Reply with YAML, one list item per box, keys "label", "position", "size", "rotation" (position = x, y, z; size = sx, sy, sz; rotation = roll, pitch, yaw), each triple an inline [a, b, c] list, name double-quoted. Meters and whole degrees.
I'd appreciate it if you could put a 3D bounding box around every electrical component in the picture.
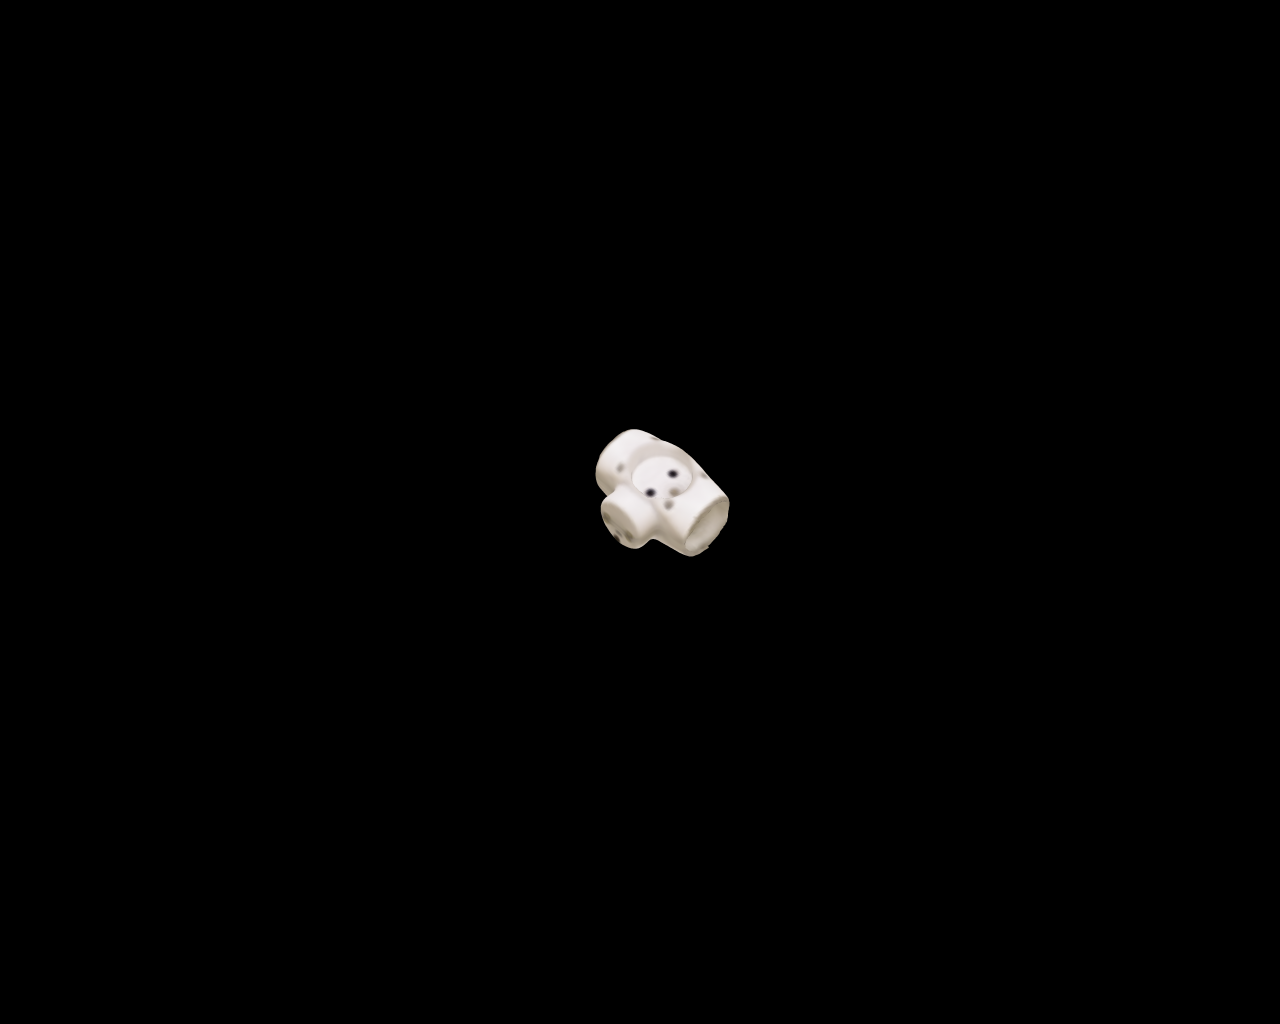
- label: "electrical component"
  position: [0.001, -0.003, 0.650]
  size: [0.079, 0.044, 0.077]
  rotation: [-39, 63, -25]
